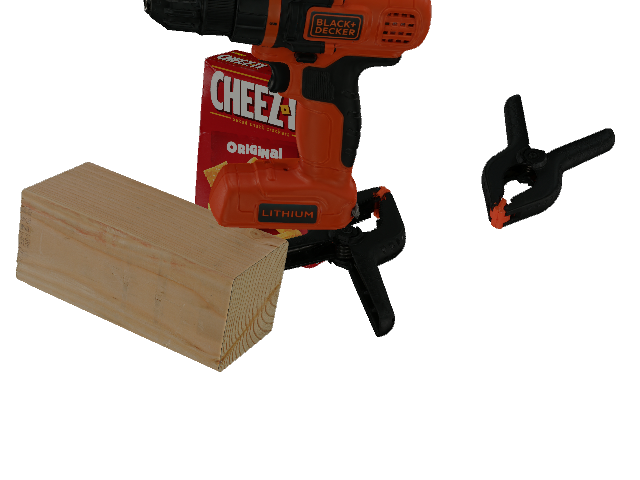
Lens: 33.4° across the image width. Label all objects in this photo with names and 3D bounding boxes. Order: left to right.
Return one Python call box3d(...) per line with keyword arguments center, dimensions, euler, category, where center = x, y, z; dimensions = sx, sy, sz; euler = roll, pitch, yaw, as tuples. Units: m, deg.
box3d(center=(-0.143, 0.018, 0.892), dimensions=(0.206, 0.090, 0.090), euler=(21, 27, 20), category="wood block")
box3d(center=(-0.057, -0.092, 1.211), dimensions=(0.164, 0.214, 0.072), euler=(18, 26, 24), category="cracker box")
box3d(center=(-0.030, -0.095, 0.717), dimensions=(0.184, 0.188, 0.057), euler=(2, 39, -11), category="power drill")
box3d(center=(0.029, 0.011, 0.985), dimensions=(0.165, 0.036, 0.209), euler=(24, 37, 22), category="clamp")
box3d(center=(0.208, -0.084, 1.088), dimensions=(0.120, 0.039, 0.171), euler=(29, 55, 30), category="clamp")
